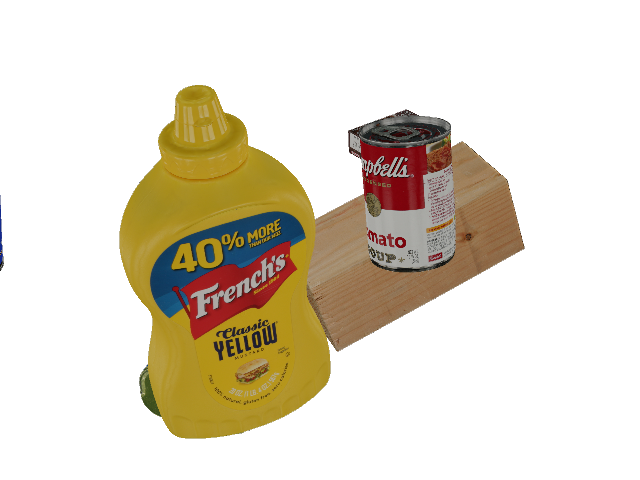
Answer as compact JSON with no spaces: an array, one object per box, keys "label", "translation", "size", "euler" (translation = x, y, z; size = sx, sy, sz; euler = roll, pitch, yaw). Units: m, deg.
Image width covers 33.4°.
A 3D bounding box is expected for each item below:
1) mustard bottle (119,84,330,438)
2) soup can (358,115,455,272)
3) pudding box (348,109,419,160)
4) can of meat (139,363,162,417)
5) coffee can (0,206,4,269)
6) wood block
[{"label":"mustard bottle","translation":[-0.048,0.010,0.531],"size":[0.096,0.192,0.058],"euler":[-16,38,-14]},{"label":"soup can","translation":[0.066,-0.035,0.799],"size":[0.068,0.102,0.068],"euler":[-5,23,2]},{"label":"pudding box","translation":[0.108,-0.134,1.456],"size":[0.113,0.039,0.090],"euler":[-25,40,-30]},{"label":"can of meat","translation":[-0.089,0.109,0.886],"size":[0.102,0.057,0.083],"euler":[9,31,15]},{"label":"coffee can","translation":[-0.262,-0.048,0.698],"size":[0.103,0.140,0.103],"euler":[4,22,-2]},{"label":"wood block","translation":[0.076,0.004,1.012],"size":[0.206,0.091,0.090],"euler":[-28,37,-7]}]
